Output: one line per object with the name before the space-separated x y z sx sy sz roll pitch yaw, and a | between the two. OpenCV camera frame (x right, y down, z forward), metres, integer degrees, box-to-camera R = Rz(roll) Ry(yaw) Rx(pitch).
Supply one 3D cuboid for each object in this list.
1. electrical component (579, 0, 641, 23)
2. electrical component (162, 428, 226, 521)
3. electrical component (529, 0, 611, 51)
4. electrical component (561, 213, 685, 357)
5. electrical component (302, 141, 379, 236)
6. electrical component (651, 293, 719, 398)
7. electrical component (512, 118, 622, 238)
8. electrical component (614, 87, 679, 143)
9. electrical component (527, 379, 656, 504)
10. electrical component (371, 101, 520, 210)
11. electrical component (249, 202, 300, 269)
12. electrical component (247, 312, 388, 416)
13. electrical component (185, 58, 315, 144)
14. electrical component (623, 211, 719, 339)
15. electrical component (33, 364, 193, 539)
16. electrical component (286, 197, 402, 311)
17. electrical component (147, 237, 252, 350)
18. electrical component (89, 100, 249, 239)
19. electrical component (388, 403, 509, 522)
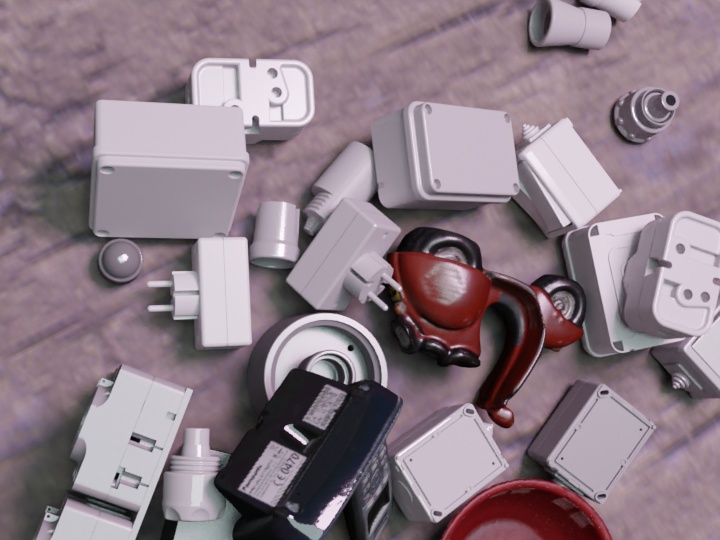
electrical component | 0.227 -0.249 0.967 0.046 0.040 0.040 26 77 -16
electrical component | -0.112 0.139 0.733 0.043 0.043 0.062 3 82 -15
electrical component | 0.188 -0.215 0.951 0.065 0.044 0.044 4 82 -20
electrical component | 0.226 0.013 0.924 0.078 0.057 0.113 -10 86 -16
electrical component | -0.017 -0.061 0.873 0.043 0.043 0.081 41 74 -7
electrical component | 0.307 0.068 0.937 0.061 0.061 0.096 46 74 -6
electrical component | 0.161 -0.080 0.915 0.061 0.062 0.096 -39 94 -17
electrical component | 0.258 -0.141 0.949 0.048 0.062 0.048 2 82 -15
electrical component | 0.187 0.146 0.898 0.062 0.061 0.096 38 83 -9
electrical component | 0.071 -0.091 0.872 0.113 0.057 0.078 -2 83 -42
electrical component | -0.067 -0.028 0.858 0.040 0.040 0.046 8 76 -15
electrical component | -0.030 0.084 0.842 0.108 0.060 0.108 2 83 -15
electrical component | -0.089 -0.133 0.854 0.095 0.059 0.053 -2 84 -16
electrical component | 0.253 0.006 0.869 0.054 0.059 0.095 18 79 -12
electrical component | -0.187 0.163 0.765 0.060 0.105 0.186 23 78 -12
electrical component | 0.000 0.000 0.837 0.076 0.047 0.083 42 105 22
electrical component | -0.126 0.019 0.831 0.076 0.047 0.083 -1 83 -16
electrical component | -0.145 -0.072 0.801 0.109 0.108 0.056 1 62 -15
electrical component | 0.067 0.151 0.864 0.096 0.061 0.061 -32 92 -24
